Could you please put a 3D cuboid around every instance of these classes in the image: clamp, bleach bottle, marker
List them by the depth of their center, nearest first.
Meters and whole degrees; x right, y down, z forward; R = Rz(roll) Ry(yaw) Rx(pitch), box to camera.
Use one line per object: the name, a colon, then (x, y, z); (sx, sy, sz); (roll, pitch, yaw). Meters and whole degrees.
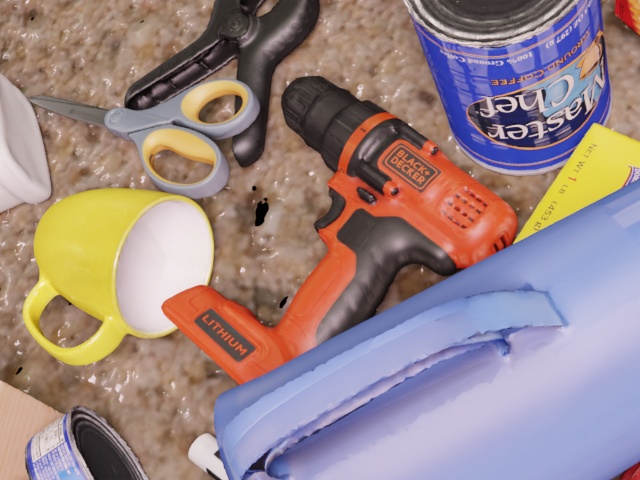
marker: (-0.026, 0.150, 0.600); (0.121, 0.020, 0.020); (32, 79, 29)
clamp: (-0.062, -0.138, 0.743); (0.120, 0.039, 0.171); (18, 73, 22)
bleach bottle: (-0.320, -0.026, 0.765); (0.251, 0.068, 0.102); (-25, 59, 9)

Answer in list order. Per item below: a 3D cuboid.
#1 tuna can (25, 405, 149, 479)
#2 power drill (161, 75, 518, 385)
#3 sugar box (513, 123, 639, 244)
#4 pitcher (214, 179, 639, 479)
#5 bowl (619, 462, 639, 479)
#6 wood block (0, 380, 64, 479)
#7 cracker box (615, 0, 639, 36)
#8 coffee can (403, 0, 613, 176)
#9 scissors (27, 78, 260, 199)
tuna can: (-0.128, 0.138, 0.602); (0.034, 0.086, 0.086); (-35, 59, 2)
power drill: (-0.004, 0.001, 0.643); (0.187, 0.057, 0.185); (-47, 58, -6)
sugar box: (0.203, 0.014, 0.571); (0.176, 0.048, 0.093); (28, 76, 30)
pitcher: (0.077, 0.071, 0.495); (0.243, 0.149, 0.145); (-32, 102, 8)
bowl: (0.185, 0.138, 0.476); (0.162, 0.055, 0.162); (-27, 46, 32)
wood block: (-0.225, 0.186, 0.610); (0.090, 0.090, 0.206); (3, 67, 22)
cracker box: (0.294, -0.120, 0.581); (0.164, 0.072, 0.214); (-31, 59, -9)
coffee can: (0.111, -0.114, 0.611); (0.103, 0.140, 0.103); (-8, 63, 15)
scissors: (-0.116, -0.090, 0.719); (0.096, 0.016, 0.202); (-47, 51, -10)
